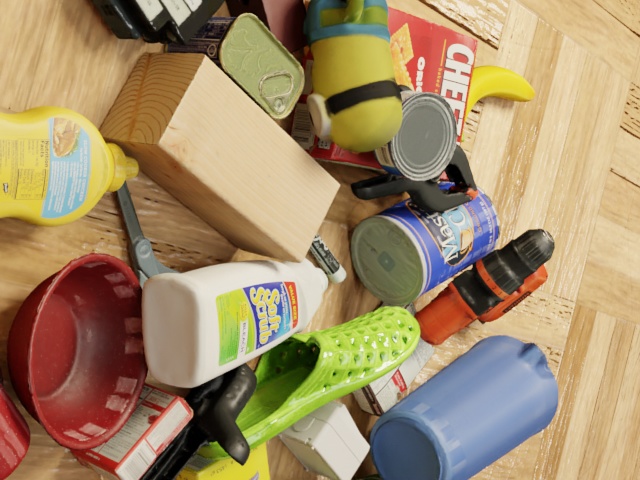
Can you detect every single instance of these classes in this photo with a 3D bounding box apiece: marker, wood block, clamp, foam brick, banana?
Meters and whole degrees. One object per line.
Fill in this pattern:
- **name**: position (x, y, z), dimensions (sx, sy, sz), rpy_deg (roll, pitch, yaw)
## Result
- **marker**: position (-0.007, 0.001, 1.113), dimensions (0.020, 0.020, 0.121), rpy_deg (-55, 132, -23)
- **wood block**: position (-0.086, -0.071, 0.963), dimensions (0.205, 0.090, 0.090), rpy_deg (41, 70, -43)
- **clamp**: position (0.100, -0.068, 1.096), dimensions (0.171, 0.039, 0.120), rpy_deg (37, 84, -40)
- **foam brick**: position (-0.049, -0.213, 0.997), dimensions (0.051, 0.053, 0.078), rpy_deg (-37, 122, -35)
- **clamp**: position (-0.098, 0.164, 0.962), dimensions (0.036, 0.165, 0.209), rpy_deg (48, 34, -15)
- **banana**: position (0.194, -0.173, 1.264), dimensions (0.197, 0.037, 0.069), rpy_deg (-31, 108, -45)

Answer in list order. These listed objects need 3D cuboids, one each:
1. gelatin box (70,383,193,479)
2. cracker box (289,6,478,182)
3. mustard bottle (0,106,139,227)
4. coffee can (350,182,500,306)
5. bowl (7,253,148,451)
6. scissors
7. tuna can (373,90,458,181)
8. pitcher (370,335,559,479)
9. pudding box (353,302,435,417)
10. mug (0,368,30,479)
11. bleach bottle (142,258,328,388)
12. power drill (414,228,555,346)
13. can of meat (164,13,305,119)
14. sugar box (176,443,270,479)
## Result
- **gelatin box**: position (-0.166, 0.170, 0.945), dimensions (0.089, 0.073, 0.030), rpy_deg (-49, 129, -28)
- **cracker box**: position (0.072, -0.154, 1.122), dimensions (0.213, 0.072, 0.164), rpy_deg (6, 95, -47)
- **mustard bottle**: position (-0.225, -0.059, 0.842), dimensions (0.191, 0.058, 0.096), rpy_deg (-2, 101, -46)
- **coffee can**: position (0.117, 0.000, 1.181), dimensions (0.140, 0.103, 0.103), rpy_deg (-26, 117, -40)
- **bowl**: position (-0.206, 0.090, 0.879), dimensions (0.161, 0.055, 0.162), rpy_deg (2, 90, -65)
- **scissors**: position (-0.148, 0.011, 0.971), dimensions (0.096, 0.016, 0.202), rpy_deg (-15, 110, -45)
- **tuna can**: position (0.091, -0.102, 1.034), dimensions (0.085, 0.034, 0.086), rpy_deg (-10, 107, -35)
- **pitcher**: position (0.161, 0.215, 1.243), dimensions (0.242, 0.145, 0.149), rpy_deg (-21, 107, -49)
- **pudding box**: position (0.076, 0.131, 1.216), dimensions (0.113, 0.039, 0.090), rpy_deg (-49, 130, -30)
- **mug**: position (-0.274, 0.133, 0.825), dimensions (0.117, 0.093, 0.081), rpy_deg (-86, 160, -51)
- **bleach bottle**: position (-0.065, 0.057, 1.009), dimensions (0.250, 0.068, 0.102), rpy_deg (-21, 114, -58)
- **power drill**: position (0.206, 0.047, 1.230), dimensions (0.057, 0.185, 0.187), rpy_deg (57, 20, 13)
- **can of meat**: position (-0.077, -0.156, 0.956), dimensions (0.102, 0.084, 0.057), rpy_deg (42, 69, -43)
- **sugar box**: position (-0.090, 0.285, 1.070), dimensions (0.093, 0.048, 0.176), rpy_deg (-24, 115, -41)
